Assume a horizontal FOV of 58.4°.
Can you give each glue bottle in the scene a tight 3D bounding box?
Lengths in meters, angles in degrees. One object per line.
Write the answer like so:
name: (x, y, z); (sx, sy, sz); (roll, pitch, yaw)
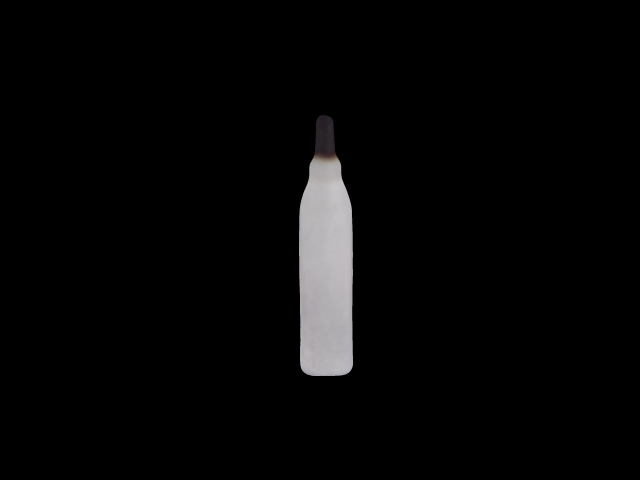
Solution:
glue bottle: (0.004, 0.001, 0.400); (0.037, 0.173, 0.078); (0, 11, -2)
